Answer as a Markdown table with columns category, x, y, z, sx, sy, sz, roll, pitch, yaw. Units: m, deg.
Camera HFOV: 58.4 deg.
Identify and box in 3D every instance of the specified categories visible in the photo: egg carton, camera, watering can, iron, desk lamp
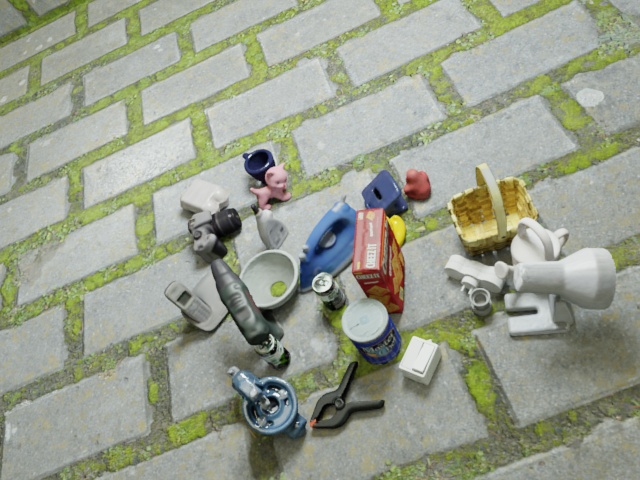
| category | x | y | z | sx | sy | sz | roll | pitch | yaw |
| --- | --- | --- | --- | --- | --- | --- | --- | --- | --- |
| egg carton | -0.347 | -0.123 | 1.725 | 0.149 | 0.070 | 0.107 | 19 | 67 | 31 |
| camera | -0.295 | -0.032 | 1.623 | 0.136 | 0.101 | 0.143 | -23 | 52 | 6 |
| watering can | 0.453 | 0.029 | 1.217 | 0.100 | 0.195 | 0.173 | 28 | 72 | 34 |
| iron | 0.013 | 0.005 | 1.446 | 0.118 | 0.142 | 0.258 | 29 | 73 | 34 |
| desk lamp | 0.472 | 0.105 | 1.146 | 0.202 | 0.214 | 0.118 | -9 | 55 | 17 |

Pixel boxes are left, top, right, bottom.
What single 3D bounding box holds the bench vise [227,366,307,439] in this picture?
| category | x | y | z | sx | sy | sz | roll | pitch | yaw |
| --- | --- | --- | --- | --- | --- | --- | --- | --- | --- |
| bench vise | -0.145 | 0.342 | 1.237 | 0.206 | 0.220 | 0.121 | 11 | 63 | 28 |

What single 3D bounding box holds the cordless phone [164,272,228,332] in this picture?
| category | x | y | z | sx | sy | sz | roll | pitch | yaw |
| --- | --- | --- | --- | --- | --- | --- | --- | --- | --- |
| cordless phone | -0.305 | 0.136 | 1.462 | 0.093 | 0.185 | 0.148 | 21 | 68 | 32 |

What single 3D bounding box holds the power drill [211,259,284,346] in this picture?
| category | x | y | z | sx | sy | sz | roll | pitch | yaw |
| --- | --- | --- | --- | --- | --- | --- | --- | --- | --- |
| power drill | -0.171 | 0.170 | 1.370 | 0.075 | 0.209 | 0.229 | -35 | 52 | -2 |

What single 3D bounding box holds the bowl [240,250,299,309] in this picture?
| category | x | y | z | sx | sy | sz | roll | pitch | yaw |
| --- | --- | --- | --- | --- | --- | --- | --- | --- | --- |
| bowl | -0.121 | 0.112 | 1.472 | 0.167 | 0.075 | 0.167 | -11 | 55 | 16 |

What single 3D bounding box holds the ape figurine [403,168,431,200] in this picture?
| category | x | y | z | sx | sy | sz | roll | pitch | yaw |
| --- | --- | --- | --- | --- | --- | --- | --- | --- | --- |
| ape figurine | 0.248 | -0.152 | 1.486 | 0.078 | 0.092 | 0.076 | -31 | 52 | 1 |

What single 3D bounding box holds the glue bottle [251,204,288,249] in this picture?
| category | x | y | z | sx | sy | sz | roll | pitch | yaw |
| --- | --- | --- | --- | --- | --- | --- | --- | --- | --- |
| glue bottle | -0.143 | -0.044 | 1.523 | 0.037 | 0.174 | 0.078 | 21 | 68 | 32 |

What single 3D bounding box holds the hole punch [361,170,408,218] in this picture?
| category | x | y | z | sx | sy | sz | roll | pitch | yaw |
| --- | --- | --- | --- | --- | --- | --- | --- | --- | --- |
| hole punch | 0.163 | -0.112 | 1.495 | 0.101 | 0.091 | 0.108 | -30 | 52 | 2 |

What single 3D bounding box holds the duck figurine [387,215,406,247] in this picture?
| category | x | y | z | sx | sy | sz | roll | pitch | yaw |
| --- | --- | --- | --- | --- | --- | --- | --- | --- | --- |
| duck figurine | 0.169 | -0.026 | 1.438 | 0.077 | 0.086 | 0.105 | 21 | 68 | 32 |

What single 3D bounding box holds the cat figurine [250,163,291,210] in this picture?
| category | x | y | z | sx | sy | sz | roll | pitch | yaw |
| --- | --- | --- | --- | --- | --- | --- | --- | --- | --- |
| cat figurine | -0.139 | -0.159 | 1.633 | 0.128 | 0.118 | 0.067 | -29 | 52 | 2 |

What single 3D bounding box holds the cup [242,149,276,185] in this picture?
| category | x | y | z | sx | sy | sz | roll | pitch | yaw |
| --- | --- | --- | --- | --- | --- | --- | --- | --- | --- |
| cup | -0.175 | -0.212 | 1.697 | 0.117 | 0.095 | 0.092 | 28 | 72 | 34 |
